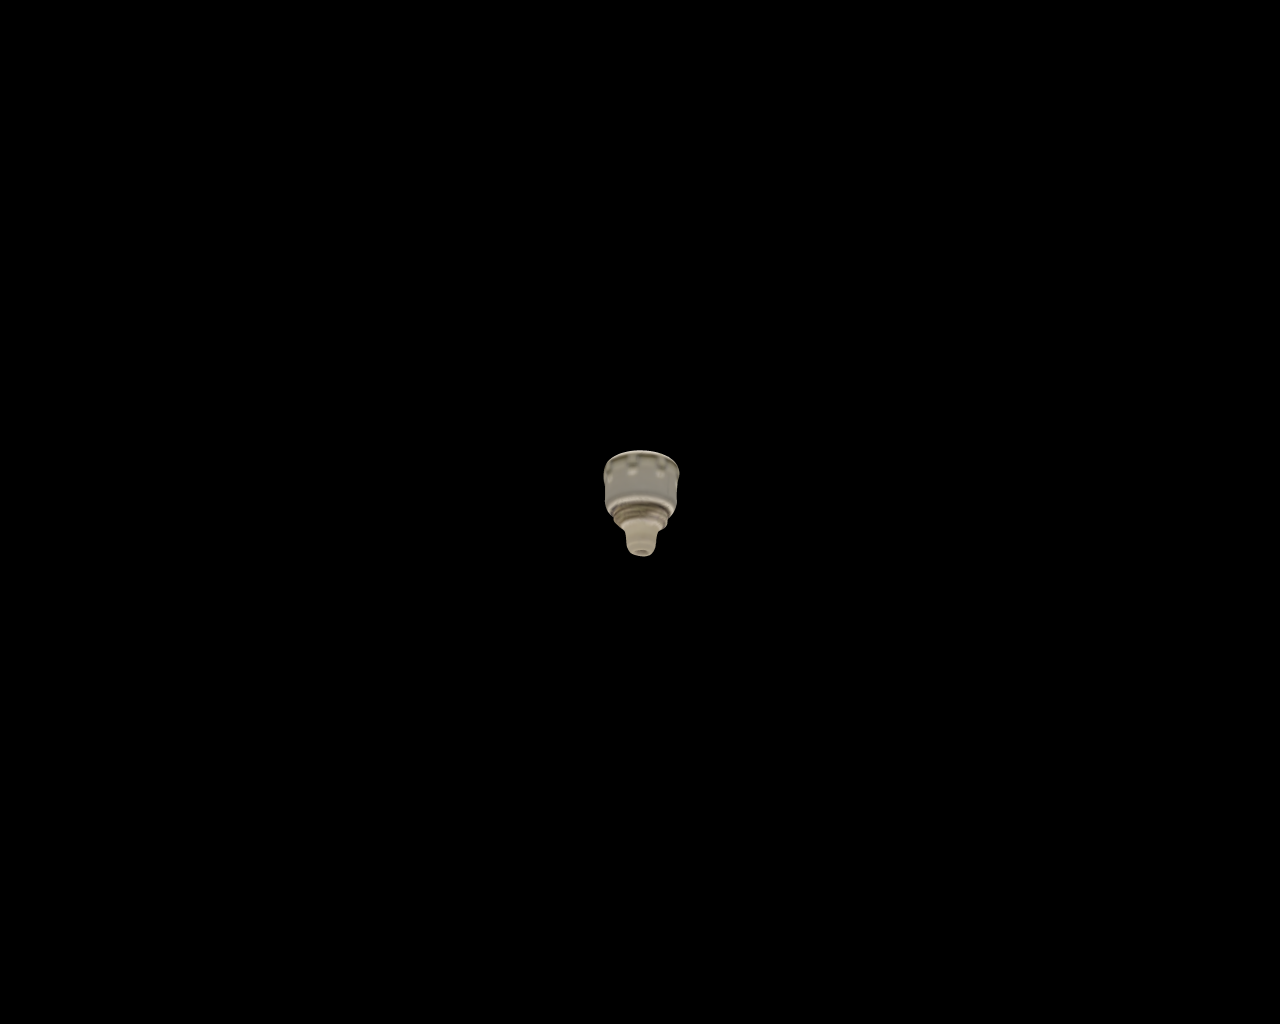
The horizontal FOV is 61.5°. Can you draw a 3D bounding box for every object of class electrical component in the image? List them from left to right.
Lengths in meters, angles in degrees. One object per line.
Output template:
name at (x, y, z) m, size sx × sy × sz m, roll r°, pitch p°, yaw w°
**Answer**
electrical component at (0.001, -0.003, 0.650) m, size 0.048 × 0.062 × 0.048 m, roll 0°, pitch -24°, yaw 0°
